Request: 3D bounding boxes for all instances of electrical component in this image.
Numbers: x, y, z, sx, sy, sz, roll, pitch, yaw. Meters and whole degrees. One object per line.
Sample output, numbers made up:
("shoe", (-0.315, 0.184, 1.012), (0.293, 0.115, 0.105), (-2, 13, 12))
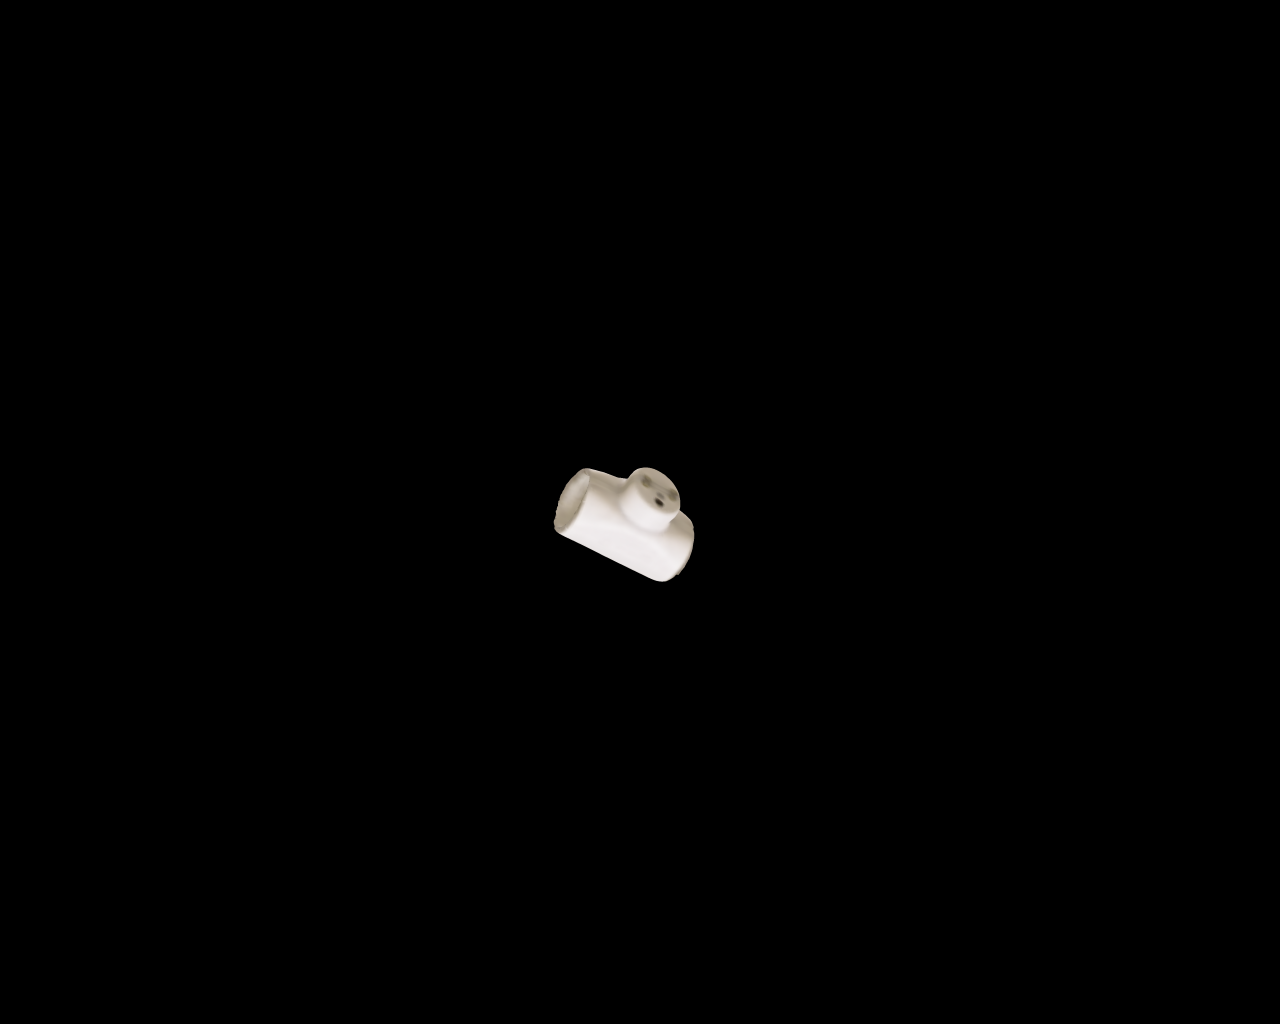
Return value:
("electrical component", (0.001, -0.003, 0.650), (0.077, 0.044, 0.079), (27, -53, -22))
